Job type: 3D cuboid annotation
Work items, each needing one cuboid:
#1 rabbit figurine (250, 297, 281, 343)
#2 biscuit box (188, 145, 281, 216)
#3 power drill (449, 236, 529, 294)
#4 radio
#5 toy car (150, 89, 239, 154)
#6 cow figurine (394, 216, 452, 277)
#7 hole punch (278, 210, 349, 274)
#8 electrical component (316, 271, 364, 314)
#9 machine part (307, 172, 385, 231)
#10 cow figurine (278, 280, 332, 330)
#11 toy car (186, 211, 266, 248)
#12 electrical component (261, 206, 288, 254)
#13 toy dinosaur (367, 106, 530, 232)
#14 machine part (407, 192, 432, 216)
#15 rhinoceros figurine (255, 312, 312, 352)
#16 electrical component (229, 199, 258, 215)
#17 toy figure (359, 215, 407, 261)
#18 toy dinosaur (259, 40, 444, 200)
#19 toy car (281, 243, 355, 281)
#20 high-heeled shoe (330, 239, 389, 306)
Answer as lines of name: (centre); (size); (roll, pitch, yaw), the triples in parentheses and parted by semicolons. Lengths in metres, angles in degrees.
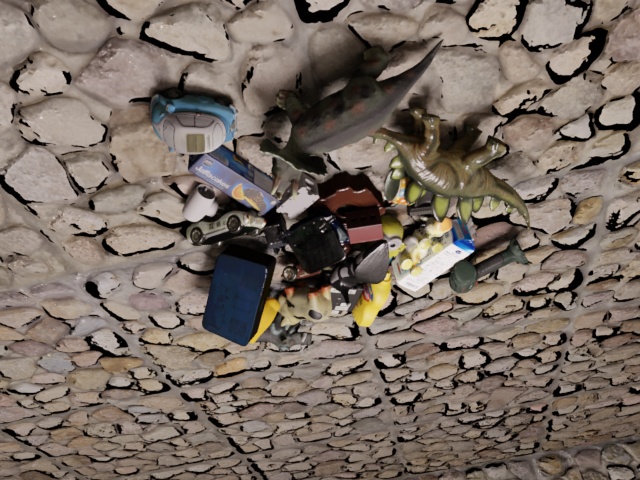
rabbit figurine: (-0.201, 0.164, 1.401); (0.173, 0.122, 0.162); (35, 122, -15)
biscuit box: (-0.174, -0.129, 1.109); (0.063, 0.059, 0.202); (-36, 131, 28)
power drill: (0.433, 0.073, 1.404); (0.207, 0.086, 0.232); (-23, 162, 15)
radio: (-0.199, 0.132, 1.307); (0.131, 0.073, 0.229); (19, 111, 6)
toy car: (-0.232, -0.203, 0.986); (0.162, 0.103, 0.109); (4, 138, -11)
cow figurine: (0.249, -0.003, 1.309); (0.068, 0.098, 0.167); (28, 109, -30)
hole punch: (-0.002, -0.004, 1.195); (0.142, 0.092, 0.115); (-23, 105, 23)
electrical component: (0.044, 0.146, 1.457); (0.115, 0.058, 0.134); (9, 136, -16)
machine part: (0.059, -0.071, 1.216); (0.179, 0.056, 0.179); (-4, 138, -3)
cow figurine: (-0.046, 0.176, 1.417); (0.085, 0.127, 0.195); (-19, -167, -41)
toy car: (-0.209, -0.025, 1.184); (0.202, 0.056, 0.073); (-15, 164, 33)
electrical component: (-0.101, -0.017, 1.236); (0.048, 0.075, 0.119); (-14, 134, 7)
toy dinosaur: (0.279, -0.136, 1.101); (0.471, 0.105, 0.198); (18, 114, -17)
machine part: (0.240, -0.104, 1.223); (0.084, 0.039, 0.138); (1, 140, -2)
rhinoceros figurine: (-0.117, 0.261, 1.520); (0.190, 0.112, 0.073); (7, 134, -6)
electrical component: (-0.170, -0.059, 1.217); (0.063, 0.021, 0.093); (-11, 138, 3)
toy figure: (0.146, 0.015, 1.310); (0.082, 0.089, 0.180); (-8, 148, -16)
toy dinosaur: (0.044, -0.217, 0.949); (0.405, 0.192, 0.131); (-27, 137, 22)
toy car: (-0.004, 0.053, 1.320); (0.202, 0.053, 0.089); (-29, 179, 19)
high-heeled shoe: (0.094, 0.049, 1.295); (0.086, 0.145, 0.248); (13, 131, -23)
